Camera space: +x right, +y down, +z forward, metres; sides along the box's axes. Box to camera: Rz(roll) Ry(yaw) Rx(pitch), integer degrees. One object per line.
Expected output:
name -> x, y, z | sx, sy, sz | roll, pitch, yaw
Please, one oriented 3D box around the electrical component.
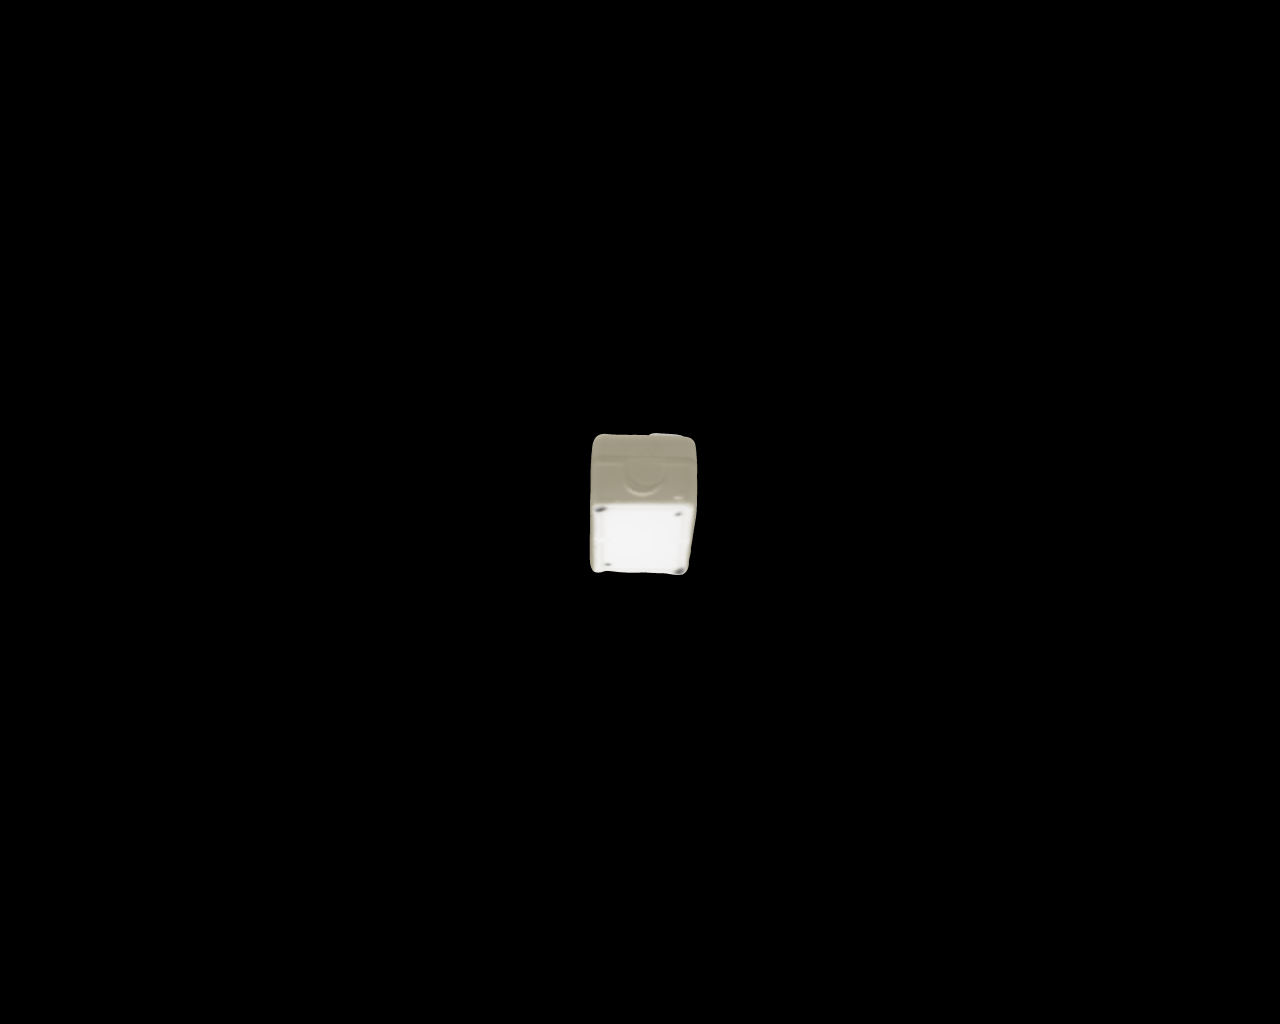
electrical component -> 0.001, -0.003, 0.650 | 0.062, 0.061, 0.096 | 1, -34, -2
